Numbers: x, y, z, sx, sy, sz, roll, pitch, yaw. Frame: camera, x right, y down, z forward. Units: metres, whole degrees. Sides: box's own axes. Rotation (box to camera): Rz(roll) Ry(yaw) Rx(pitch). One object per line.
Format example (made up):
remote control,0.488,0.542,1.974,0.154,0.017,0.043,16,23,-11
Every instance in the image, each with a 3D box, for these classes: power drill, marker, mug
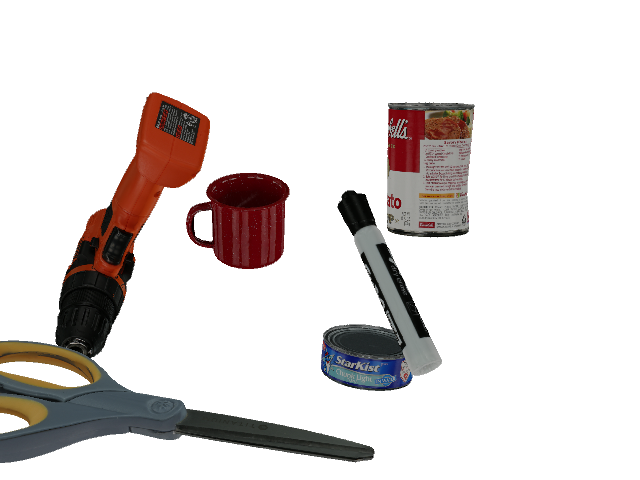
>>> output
power drill,-0.158,-0.014,0.870,0.057,0.188,0.184,25,30,-18
marker,0.039,0.022,0.628,0.020,0.121,0.020,-19,-24,-9
mug,-0.093,-0.019,1.205,0.117,0.081,0.093,-7,30,-14

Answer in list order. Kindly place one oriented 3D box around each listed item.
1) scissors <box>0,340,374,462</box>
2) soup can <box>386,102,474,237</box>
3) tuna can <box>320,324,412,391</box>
scissors,-0.087,0.085,0.469,0.202,0.016,0.096,14,27,26
soup can,0.087,-0.058,0.849,0.068,0.102,0.068,0,9,0
tuna can,0.043,0.106,0.967,0.086,0.034,0.086,6,14,-2
